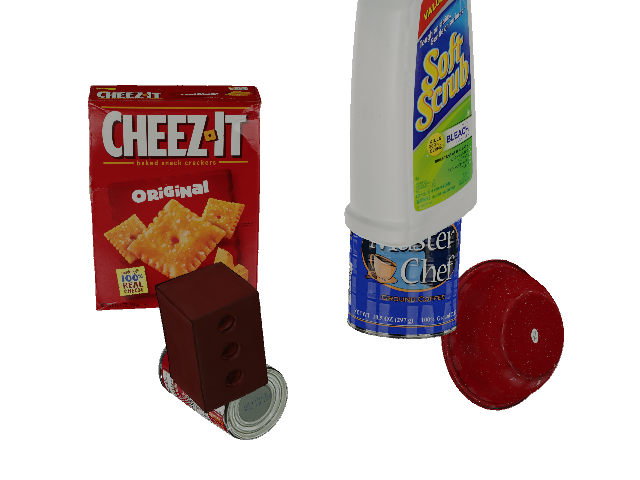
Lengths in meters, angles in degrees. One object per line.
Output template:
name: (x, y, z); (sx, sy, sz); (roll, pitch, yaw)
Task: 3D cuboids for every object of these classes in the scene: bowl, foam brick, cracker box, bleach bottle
bowl: (0.205, 0.099, 1.122); (0.161, 0.162, 0.055); (0, -3, -35)
foam brick: (-0.072, 0.064, 0.716); (0.052, 0.078, 0.051); (-22, 35, -27)
cracker box: (-0.142, -0.041, 1.049); (0.164, 0.214, 0.072); (-1, 21, -9)
bleach bottle: (0.059, -0.127, 0.722); (0.102, 0.251, 0.068); (-28, 36, -36)

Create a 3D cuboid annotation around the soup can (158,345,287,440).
soup can: (-0.085, 0.123, 0.928); (0.068, 0.068, 0.102); (0, 17, -43)

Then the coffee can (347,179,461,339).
coffee can: (0.077, 0.008, 0.973); (0.103, 0.140, 0.103); (1, 11, 0)
